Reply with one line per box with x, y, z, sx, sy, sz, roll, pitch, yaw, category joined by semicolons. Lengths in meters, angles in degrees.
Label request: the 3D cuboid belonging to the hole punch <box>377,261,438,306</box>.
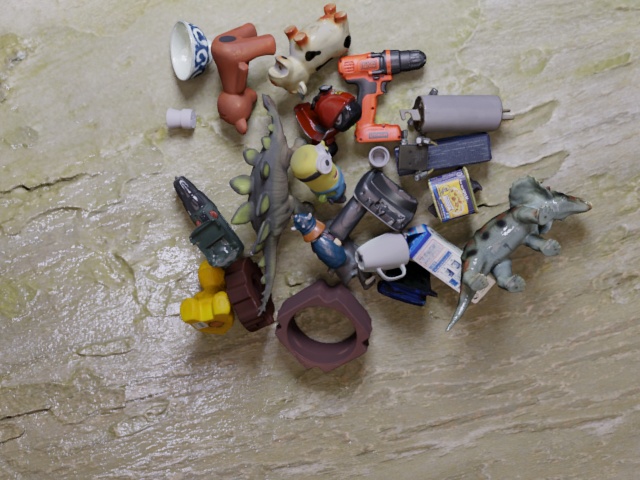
0.194;0.111;1.258;0.142;0.116;0.092;21;118;-1;hole punch

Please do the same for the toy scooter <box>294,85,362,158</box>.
0.006;-0.265;1.147;0.135;0.075;0.184;49;145;8;toy scooter

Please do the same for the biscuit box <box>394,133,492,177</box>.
0.266;-0.187;1.170;0.203;0.059;0.062;-8;107;10;biscuit box

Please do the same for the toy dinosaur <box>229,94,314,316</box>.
-0.109;-0.076;1.168;0.105;0.198;0.470;4;105;32;toy dinosaur

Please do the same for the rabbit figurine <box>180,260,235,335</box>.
-0.249;0.132;1.300;0.122;0.173;0.162;-21;150;14;rabbit figurine

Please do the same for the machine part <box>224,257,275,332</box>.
-0.163;0.125;1.270;0.056;0.179;0.179;-23;105;9;machine part

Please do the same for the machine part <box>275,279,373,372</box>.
0.010;0.209;1.310;0.201;0.087;0.201;-33;109;23;machine part

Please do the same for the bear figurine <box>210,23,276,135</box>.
-0.163;-0.338;1.144;0.132;0.120;0.195;-28;135;-22;bear figurine

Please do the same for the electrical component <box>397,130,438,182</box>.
0.202;-0.175;1.125;0.078;0.045;0.102;7;109;3;electrical component

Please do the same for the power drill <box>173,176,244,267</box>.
-0.254;-0.032;1.205;0.086;0.207;0.231;-38;113;-6;power drill

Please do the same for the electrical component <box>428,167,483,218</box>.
0.296;-0.102;1.202;0.075;0.048;0.119;41;109;-8;electrical component

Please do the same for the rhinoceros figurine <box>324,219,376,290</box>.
0.062;0.037;1.269;0.112;0.073;0.190;-31;102;4;rhinoceros figurine

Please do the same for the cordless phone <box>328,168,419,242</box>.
0.118;-0.052;1.201;0.146;0.089;0.184;38;97;-9;cordless phone

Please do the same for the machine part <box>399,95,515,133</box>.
0.284;-0.262;1.115;0.243;0.079;0.079;-2;109;-7;machine part

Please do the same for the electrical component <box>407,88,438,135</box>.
0.234;-0.277;1.161;0.063;0.021;0.094;34;107;-7;electrical component

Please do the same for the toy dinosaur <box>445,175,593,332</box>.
0.384;0.011;1.145;0.405;0.192;0.131;-41;107;9;toy dinosaur

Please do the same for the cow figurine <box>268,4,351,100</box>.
-0.022;-0.378;1.103;0.195;0.086;0.127;-35;137;-8;cow figurine

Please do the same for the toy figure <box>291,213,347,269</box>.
-0.004;-0.002;1.187;0.064;0.058;0.154;-42;105;-6;toy figure

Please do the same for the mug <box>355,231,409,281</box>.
0.138;0.043;1.203;0.107;0.080;0.109;-14;74;-19;mug

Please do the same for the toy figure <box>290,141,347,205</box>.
0.002;-0.136;1.164;0.089;0.180;0.082;-30;59;6;toy figure
